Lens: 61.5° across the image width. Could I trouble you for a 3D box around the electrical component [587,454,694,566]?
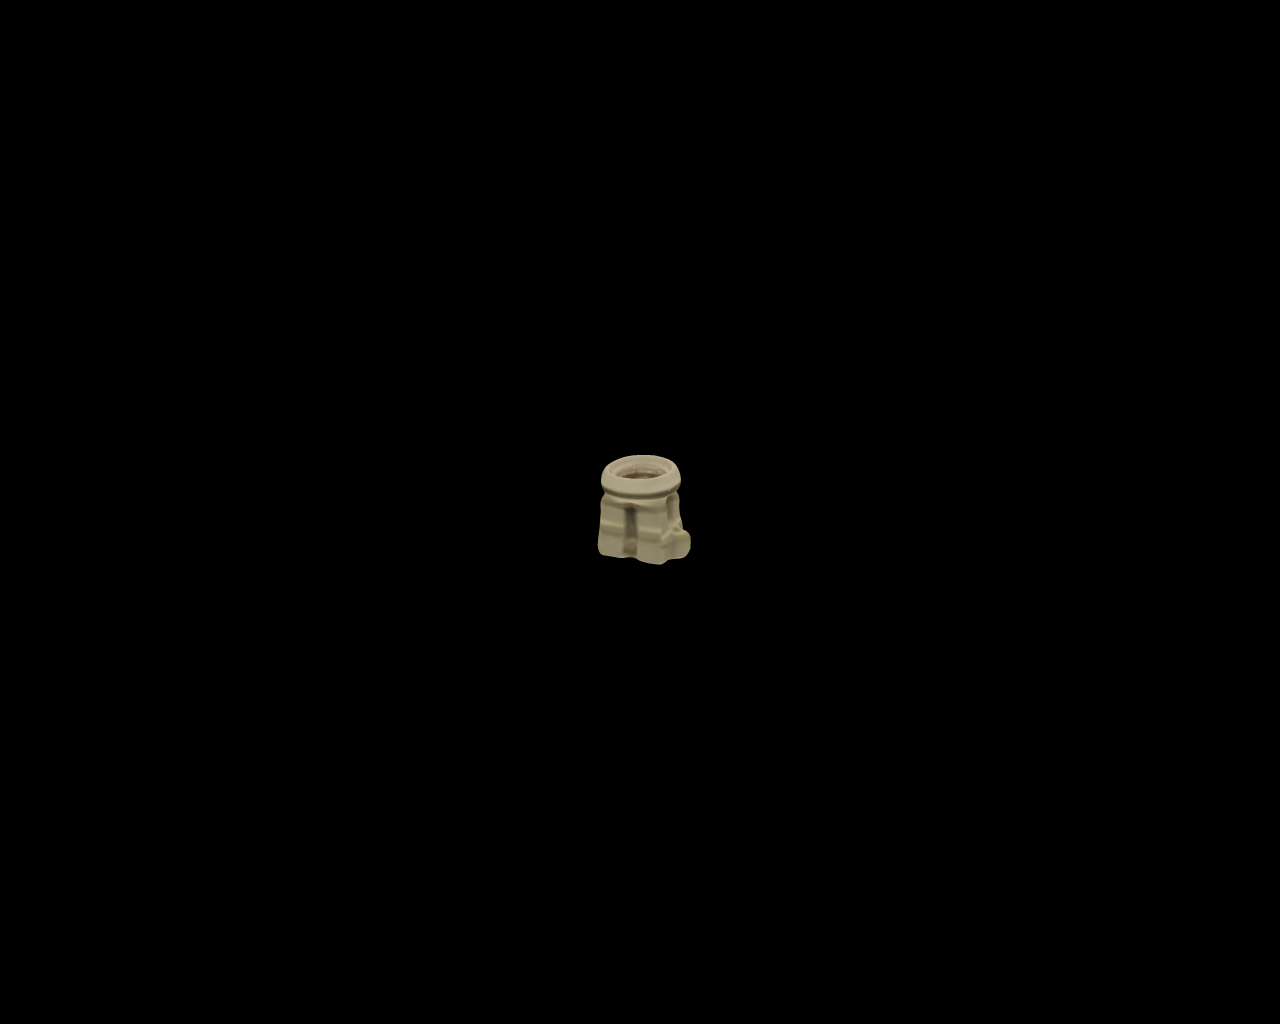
[{"bbox_3d":[0.001,-0.003,0.650,0.066,0.055,0.048,8,24,18],"label":"electrical component"}]
